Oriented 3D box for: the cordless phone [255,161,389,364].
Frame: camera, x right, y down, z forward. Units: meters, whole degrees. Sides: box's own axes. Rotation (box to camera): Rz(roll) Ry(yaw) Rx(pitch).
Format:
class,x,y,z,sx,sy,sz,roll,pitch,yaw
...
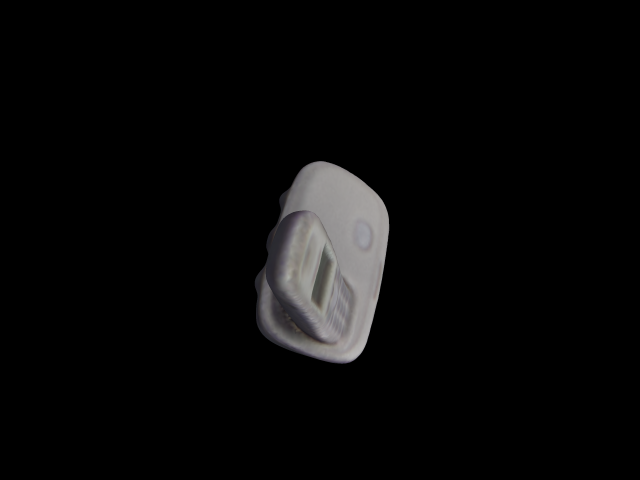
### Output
class,x,y,z,sx,sy,sz,roll,pitch,yaw
cordless phone,0.004,0.001,0.400,0.094,0.185,0.147,10,70,4
